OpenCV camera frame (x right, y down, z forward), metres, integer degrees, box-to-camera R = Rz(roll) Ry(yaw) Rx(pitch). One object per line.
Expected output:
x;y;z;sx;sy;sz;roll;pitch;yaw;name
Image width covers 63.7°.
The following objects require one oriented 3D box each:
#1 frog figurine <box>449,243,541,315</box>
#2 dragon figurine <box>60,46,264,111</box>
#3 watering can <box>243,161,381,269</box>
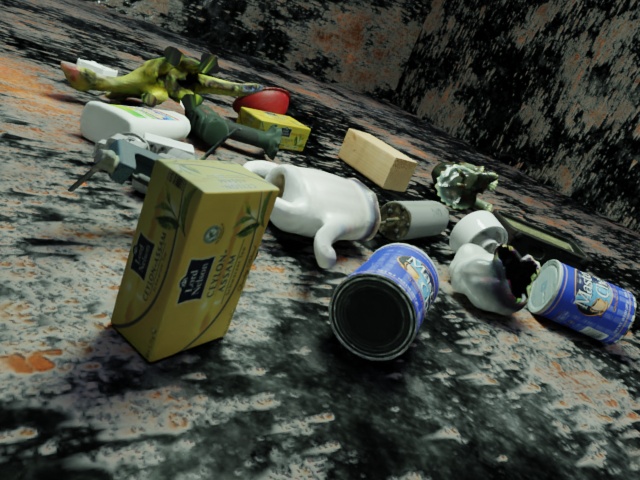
0.273;0.065;0.874;0.137;0.123;0.158;-1;-6;-32;frog figurine
-0.341;-0.335;1.113;0.243;0.121;0.412;8;10;36;dragon figurine
0.002;-0.041;0.807;0.224;0.102;0.353;9;24;-34;watering can
